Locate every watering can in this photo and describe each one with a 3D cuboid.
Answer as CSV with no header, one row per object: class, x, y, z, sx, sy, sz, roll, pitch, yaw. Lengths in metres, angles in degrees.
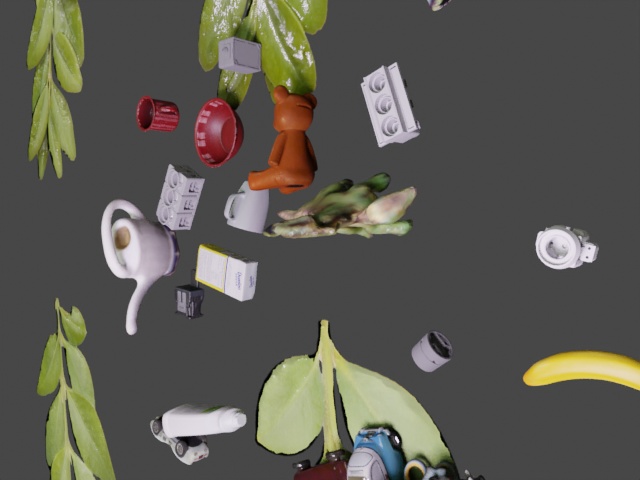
watering can,-0.457,0.062,1.326,0.103,0.224,0.351,-20,78,23

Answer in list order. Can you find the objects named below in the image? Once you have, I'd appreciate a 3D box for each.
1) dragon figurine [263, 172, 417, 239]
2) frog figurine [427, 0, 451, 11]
dragon figurine,0.003,-0.045,0.901,0.408,0.244,0.122,-7,93,40
frog figurine,0.169,-0.464,0.818,0.160,0.124,0.135,58,146,10
